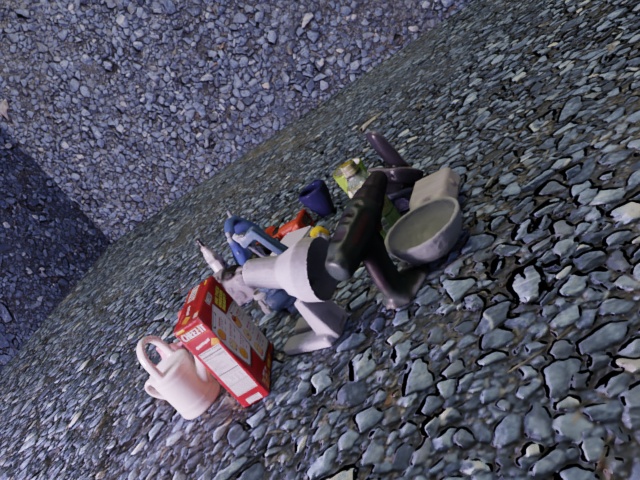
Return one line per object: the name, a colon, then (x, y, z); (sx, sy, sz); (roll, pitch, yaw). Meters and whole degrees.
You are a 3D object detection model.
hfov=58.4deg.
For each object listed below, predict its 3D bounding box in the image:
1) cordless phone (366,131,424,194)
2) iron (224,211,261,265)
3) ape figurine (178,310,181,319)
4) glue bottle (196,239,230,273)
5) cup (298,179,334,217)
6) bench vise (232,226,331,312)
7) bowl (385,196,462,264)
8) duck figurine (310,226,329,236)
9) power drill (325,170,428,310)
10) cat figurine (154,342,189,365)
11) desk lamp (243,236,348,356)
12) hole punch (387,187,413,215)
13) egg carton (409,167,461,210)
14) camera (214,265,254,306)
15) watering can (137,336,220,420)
cordless phone: (0.166, -0.207, 1.467); (0.094, 0.185, 0.147); (-44, 21, -17)
iron: (-0.251, -0.001, 1.780); (0.118, 0.142, 0.258); (-35, 21, 8)
ape figurine: (-0.343, 0.224, 1.522); (0.078, 0.092, 0.076); (-42, 21, -12)
glue bottle: (-0.307, 0.064, 1.688); (0.037, 0.173, 0.078); (-36, 21, 4)
cup: (0.000, -0.122, 1.692); (0.091, 0.095, 0.118); (-28, 23, 25)
bench vise: (-0.083, 0.032, 1.316); (0.207, 0.220, 0.121); (-41, 21, -10)
bowl: (0.213, -0.006, 1.117); (0.167, 0.075, 0.167); (-32, 21, 14)
duck figurine: (0.013, 0.005, 1.409); (0.077, 0.086, 0.104); (-42, 21, -11)
power drill: (0.108, 0.013, 1.058); (0.075, 0.209, 0.230); (-13, 32, 48)
cat figurine: (-0.349, 0.290, 1.353); (0.127, 0.118, 0.067); (-28, 23, 25)
desk lamp: (-0.037, 0.104, 1.094); (0.202, 0.214, 0.118); (-22, 26, 36)
hole punch: (0.168, -0.082, 1.331); (0.108, 0.091, 0.101); (-23, 25, 33)
egg carton: (0.253, -0.093, 1.246); (0.107, 0.069, 0.150); (-25, 24, 31)
camera: (-0.233, 0.111, 1.569); (0.143, 0.101, 0.137); (-29, 22, 21)
watering can: (-0.302, 0.272, 1.202); (0.173, 0.194, 0.100); (-39, 21, -2)
